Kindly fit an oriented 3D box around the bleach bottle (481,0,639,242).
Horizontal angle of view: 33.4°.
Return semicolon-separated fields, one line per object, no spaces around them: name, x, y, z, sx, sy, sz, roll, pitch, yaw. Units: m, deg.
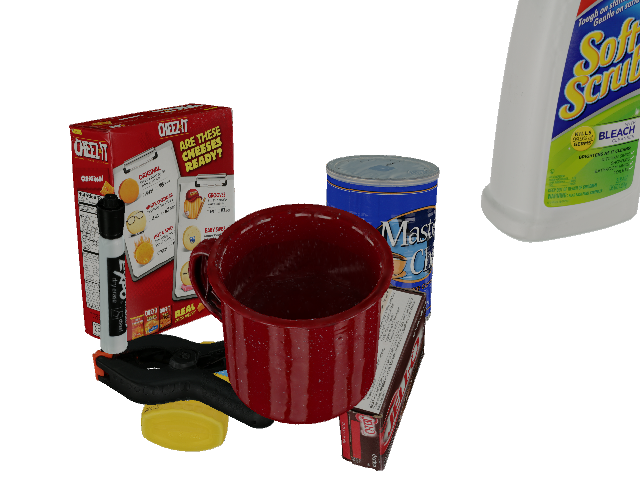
bleach bottle;0.156;-0.127;0.645;0.102;0.251;0.068;-11;31;-17

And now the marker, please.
marker;-0.141;0.023;0.723;0.020;0.121;0.020;4;31;-3

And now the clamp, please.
clamp;-0.109;0.108;0.934;0.171;0.039;0.120;10;27;10

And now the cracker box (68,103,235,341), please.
cracker box;-0.163;-0.020;1.070;0.072;0.214;0.163;11;20;38

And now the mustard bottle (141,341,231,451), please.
mustard bottle;-0.147;0.174;1.273;0.096;0.058;0.191;4;25;4

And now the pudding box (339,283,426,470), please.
pudding box;0.048;0.103;0.804;0.039;0.113;0.090;13;-34;12

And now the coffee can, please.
coffee can;0.054;0.000;0.985;0.103;0.140;0.103;1;16;-1

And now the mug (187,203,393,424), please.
mug;-0.021;0.037;0.559;0.117;0.081;0.093;20;44;22
